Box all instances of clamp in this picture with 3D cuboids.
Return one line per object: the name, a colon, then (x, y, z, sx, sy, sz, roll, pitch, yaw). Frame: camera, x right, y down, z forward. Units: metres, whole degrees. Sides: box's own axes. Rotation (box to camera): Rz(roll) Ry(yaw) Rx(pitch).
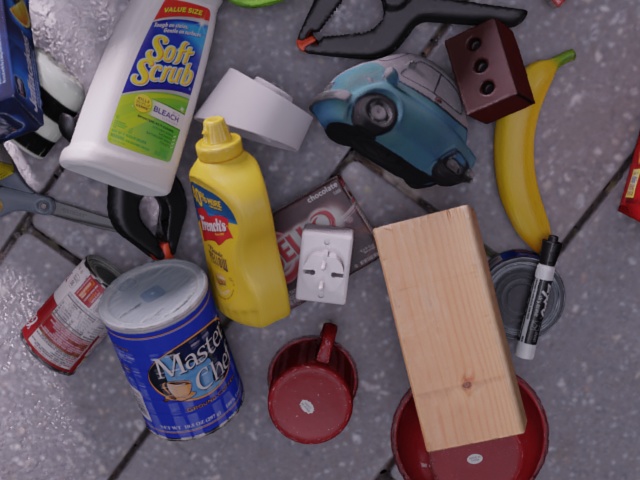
clamp: (-0.165, -0.065, 1.019, 0.120, 0.039, 0.171, -30, 114, -21)
clamp: (0.067, -0.240, 0.990, 0.210, 0.036, 0.164, -22, 96, 3)

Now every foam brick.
foam brick: (0.156, -0.154, 0.976, 0.053, 0.051, 0.078, -22, 74, 27)

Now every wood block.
wood block: (0.121, 0.080, 0.984, 0.091, 0.090, 0.206, -14, 85, 12)

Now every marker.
marker: (0.208, 0.054, 1.013, 0.020, 0.020, 0.121, 12, 101, -1)

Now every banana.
banana: (0.199, -0.085, 1.014, 0.069, 0.037, 0.198, 6, 101, 3)

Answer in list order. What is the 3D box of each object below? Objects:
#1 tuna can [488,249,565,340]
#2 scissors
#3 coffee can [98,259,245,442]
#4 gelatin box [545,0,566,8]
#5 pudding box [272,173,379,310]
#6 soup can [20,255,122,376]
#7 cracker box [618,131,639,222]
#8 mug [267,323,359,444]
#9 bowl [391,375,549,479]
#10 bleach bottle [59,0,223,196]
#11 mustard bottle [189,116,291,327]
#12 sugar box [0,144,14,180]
tuna can: (0.195, 0.054, 1.041, 0.086, 0.033, 0.086, 0, 101, 2)
scissors: (-0.277, -0.054, 1.045, 0.202, 0.016, 0.096, 1, 100, 1)
coffee can: (-0.137, 0.103, 1.002, 0.103, 0.103, 0.140, -12, 123, 4)
gelatin box: (0.214, -0.271, 0.983, 0.073, 0.030, 0.089, -44, 97, 8)
pudding box: (-0.007, 0.001, 1.035, 0.113, 0.039, 0.090, -31, 98, 7)
soup can: (-0.234, 0.073, 1.041, 0.068, 0.068, 0.102, 42, 98, -6)
cracker box: (0.340, -0.108, 0.942, 0.072, 0.164, 0.214, 11, 101, -3)
mug: (-0.005, 0.137, 1.039, 0.093, 0.081, 0.117, 19, 101, -2)
bowl: (0.152, 0.206, 1.061, 0.162, 0.055, 0.162, 0, 101, 2)
bleach bottle: (-0.151, -0.172, 0.965, 0.102, 0.068, 0.251, 20, 79, -35)
mustard bottle: (-0.078, -0.020, 0.966, 0.058, 0.096, 0.191, -23, 119, -26)
sugar box: (-0.330, -0.097, 0.943, 0.048, 0.176, 0.093, -29, 90, 1)
